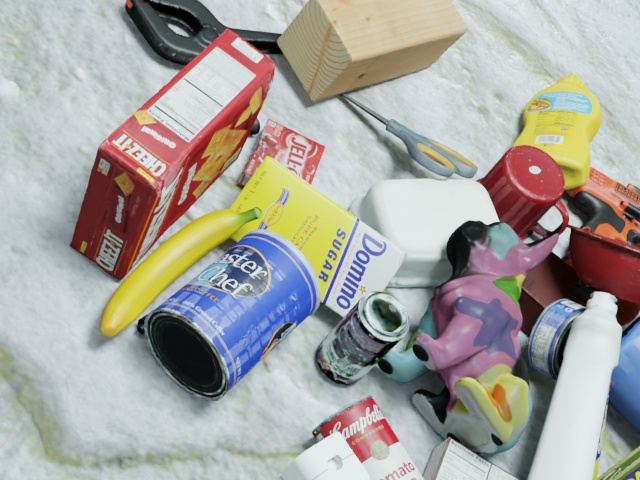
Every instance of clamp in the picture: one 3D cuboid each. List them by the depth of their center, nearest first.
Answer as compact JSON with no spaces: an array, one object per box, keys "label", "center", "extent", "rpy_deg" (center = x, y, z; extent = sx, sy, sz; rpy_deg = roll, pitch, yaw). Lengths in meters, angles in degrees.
[{"label":"clamp","center":[-0.124,-0.229,1.226],"extent":[0.210,0.036,0.164],"rpy_deg":[35,50,-4]}]

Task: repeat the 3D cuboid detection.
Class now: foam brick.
[{"label":"foam brick","center":[0.245,0.057,1.195],"extent":[0.053,0.051,0.078],"rpy_deg":[42,52,7]}]

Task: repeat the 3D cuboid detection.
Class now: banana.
[{"label":"banana","center":[-0.145,0.024,1.031],"extent":[0.197,0.070,0.037],"rpy_deg":[-42,103,-24]}]

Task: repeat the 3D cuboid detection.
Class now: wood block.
[{"label":"wood block","center":[0.065,-0.244,1.270],"extent":[0.205,0.091,0.090],"rpy_deg":[-22,78,-40]}]

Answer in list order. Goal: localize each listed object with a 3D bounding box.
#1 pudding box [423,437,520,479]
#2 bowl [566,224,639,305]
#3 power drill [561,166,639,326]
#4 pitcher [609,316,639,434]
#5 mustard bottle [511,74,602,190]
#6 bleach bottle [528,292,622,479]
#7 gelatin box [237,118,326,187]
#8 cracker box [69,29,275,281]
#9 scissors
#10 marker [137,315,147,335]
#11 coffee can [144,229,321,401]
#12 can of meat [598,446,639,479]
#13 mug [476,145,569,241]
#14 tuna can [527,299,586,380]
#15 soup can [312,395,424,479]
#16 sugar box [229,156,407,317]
[{"label":"pudding box","center":[0.137,0.259,1.021],"extent":[0.090,0.039,0.113],"rpy_deg":[31,49,-3]},{"label":"bowl","center":[0.331,0.034,1.139],"extent":[0.162,0.162,0.055],"rpy_deg":[18,96,-13]},{"label":"power drill","center":[0.362,0.014,1.275],"extent":[0.184,0.057,0.187],"rpy_deg":[30,48,2]},{"label":"pitcher","center":[0.412,0.191,1.146],"extent":[0.144,0.149,0.243],"rpy_deg":[-40,77,-22]},{"label":"mustard bottle","center":[0.301,-0.145,1.338],"extent":[0.096,0.058,0.191],"rpy_deg":[3,46,24]},{"label":"bleach bottle","center":[0.256,0.167,1.056],"extent":[0.068,0.102,0.250],"rpy_deg":[11,68,19]},{"label":"gelatin box","center":[-0.041,-0.083,1.171],"extent":[0.073,0.030,0.089],"rpy_deg":[26,52,-7]},{"label":"cracker box","center":[-0.141,-0.082,1.041],"extent":[0.072,0.164,0.213],"rpy_deg":[35,51,3]},{"label":"scissors","center":[0.088,-0.122,1.223],"extent":[0.202,0.016,0.096],"rpy_deg":[30,22,8]},{"label":"marker","center":[-0.132,0.057,1.045],"extent":[0.020,0.020,0.120],"rpy_deg":[46,52,9]},{"label":"coffee can","center":[-0.081,0.069,1.006],"extent":[0.103,0.103,0.140],"rpy_deg":[43,52,7]},{"label":"can of meat","center":[0.334,0.259,1.077],"extent":[0.102,0.057,0.084],"rpy_deg":[-38,80,4]},{"label":"mug","center":[0.240,-0.049,1.243],"extent":[0.117,0.082,0.093],"rpy_deg":[44,52,7]},{"label":"tuna can","center":[0.263,0.108,1.146],"extent":[0.085,0.086,0.034],"rpy_deg":[-22,31,-34]},{"label":"soup can","center":[0.047,0.206,0.997],"extent":[0.068,0.069,0.102],"rpy_deg":[-21,70,-34]},{"label":"sugar box","center":[-0.007,0.001,1.094],"extent":[0.176,0.048,0.093],"rpy_deg":[35,94,3]}]
